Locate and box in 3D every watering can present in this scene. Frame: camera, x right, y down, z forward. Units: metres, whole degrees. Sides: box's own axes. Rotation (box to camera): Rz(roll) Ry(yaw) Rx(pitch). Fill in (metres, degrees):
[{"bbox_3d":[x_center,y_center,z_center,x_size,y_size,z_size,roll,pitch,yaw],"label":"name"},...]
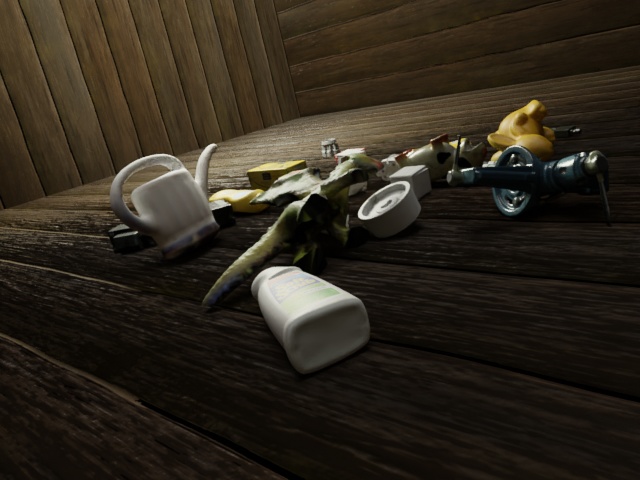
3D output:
[{"bbox_3d":[-0.291,-0.091,1.120,0.103,0.223,0.353,-24,8,35],"label":"watering can"}]

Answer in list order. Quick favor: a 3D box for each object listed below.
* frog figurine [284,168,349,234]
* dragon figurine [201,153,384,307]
[{"bbox_3d":[0.003,-0.052,1.028,0.138,0.120,0.161,-17,51,-44],"label":"frog figurine"},{"bbox_3d":[-0.048,-0.046,0.901,0.413,0.120,0.245,-29,27,-14],"label":"dragon figurine"}]
